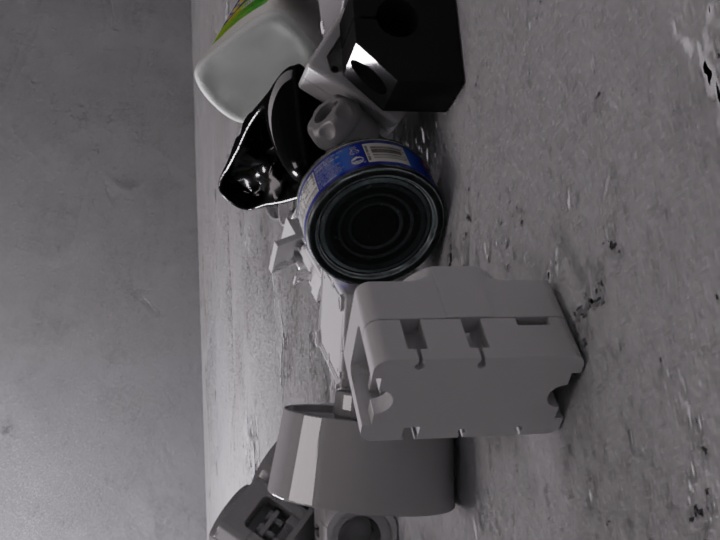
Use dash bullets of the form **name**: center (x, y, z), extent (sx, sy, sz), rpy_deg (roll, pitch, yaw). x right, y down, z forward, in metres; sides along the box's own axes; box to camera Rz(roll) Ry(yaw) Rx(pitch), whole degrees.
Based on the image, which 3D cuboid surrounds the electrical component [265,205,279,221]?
- **electrical component**: center (-0.053, -0.089, 1.016), extent (0.099, 0.064, 0.099), rpy_deg (-176, 90, -65)

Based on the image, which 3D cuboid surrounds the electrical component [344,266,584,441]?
- **electrical component**: center (0.042, 0.035, 0.468), extent (0.055, 0.089, 0.050), rpy_deg (-104, 18, -47)

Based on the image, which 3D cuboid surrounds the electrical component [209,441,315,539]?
- **electrical component**: center (-0.067, 0.214, 0.886), extent (0.105, 0.060, 0.186), rpy_deg (-50, -16, -31)

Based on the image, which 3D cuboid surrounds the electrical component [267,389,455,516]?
- **electrical component**: center (0.003, 0.101, 0.619), extent (0.108, 0.108, 0.060), rpy_deg (174, 102, -78)

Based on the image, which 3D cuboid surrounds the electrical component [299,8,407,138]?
- **electrical component**: center (-0.001, -0.117, 0.685), extent (0.047, 0.066, 0.077), rpy_deg (-59, 5, -16)

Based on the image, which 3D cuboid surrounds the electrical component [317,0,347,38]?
- **electrical component**: center (0.002, -0.193, 0.746), extent (0.099, 0.048, 0.099), rpy_deg (107, 160, -56)

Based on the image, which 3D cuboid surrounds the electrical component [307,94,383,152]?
- **electrical component**: center (-0.001, -0.076, 0.651), extent (0.035, 0.061, 0.035), rpy_deg (-34, 34, 27)

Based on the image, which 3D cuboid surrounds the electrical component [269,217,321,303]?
- **electrical component**: center (-0.026, -0.012, 0.829), extent (0.063, 0.081, 0.042), rpy_deg (60, 157, 20)

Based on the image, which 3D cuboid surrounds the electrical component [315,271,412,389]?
- **electrical component**: center (0.008, 0.031, 0.692), extent (0.096, 0.061, 0.061), rpy_deg (-125, 36, -69)

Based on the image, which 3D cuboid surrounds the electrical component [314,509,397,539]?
- **electrical component**: center (-0.004, 0.189, 0.776), extent (0.056, 0.050, 0.089), rpy_deg (168, 101, -78)

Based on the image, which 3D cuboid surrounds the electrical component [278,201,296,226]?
- **electrical component**: center (-0.032, -0.074, 0.920), extent (0.099, 0.064, 0.099), rpy_deg (-167, 90, -73)

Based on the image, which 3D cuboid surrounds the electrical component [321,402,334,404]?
- **electrical component**: center (-0.030, 0.138, 0.906), extent (0.055, 0.045, 0.045), rpy_deg (125, 143, -70)
